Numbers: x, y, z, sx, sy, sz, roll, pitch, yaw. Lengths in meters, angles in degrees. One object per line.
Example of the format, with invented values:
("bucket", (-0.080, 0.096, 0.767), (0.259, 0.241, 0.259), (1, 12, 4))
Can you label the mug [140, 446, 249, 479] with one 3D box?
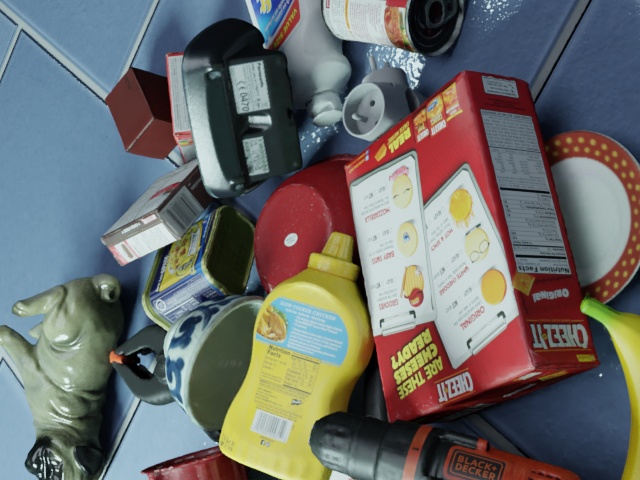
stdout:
("mug", (-0.106, 0.225, 0.903), (0.093, 0.117, 0.081), (-21, 83, 44))

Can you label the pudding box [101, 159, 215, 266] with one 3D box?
("pudding box", (-0.144, -0.032, 1.015), (0.090, 0.113, 0.039), (-24, 110, 39))

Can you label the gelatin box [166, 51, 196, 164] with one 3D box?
("gelatin box", (-0.129, -0.128, 1.037), (0.030, 0.073, 0.089), (-8, 72, -1))

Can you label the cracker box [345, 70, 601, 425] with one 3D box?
("cracker box", (0.102, 0.011, 0.771), (0.164, 0.072, 0.214), (-36, 58, 52))

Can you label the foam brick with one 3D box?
("foam brick", (-0.177, -0.130, 1.099), (0.053, 0.051, 0.078), (-44, 55, 28))

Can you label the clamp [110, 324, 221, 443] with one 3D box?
("clamp", (-0.134, 0.132, 1.017), (0.172, 0.039, 0.120), (-8, 71, 40))

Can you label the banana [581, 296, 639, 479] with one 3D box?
("banana", (0.202, 0.131, 0.681), (0.070, 0.037, 0.198), (-1, 96, 11))

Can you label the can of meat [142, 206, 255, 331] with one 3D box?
("can of meat", (-0.108, 0.026, 0.980), (0.084, 0.057, 0.102), (-30, 32, 33))

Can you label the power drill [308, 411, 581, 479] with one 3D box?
("power drill", (0.055, 0.204, 0.663), (0.185, 0.057, 0.187), (11, 61, 22))

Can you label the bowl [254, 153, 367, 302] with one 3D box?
("bowl", (-0.006, 0.001, 0.908), (0.162, 0.055, 0.162), (-10, 75, 43))

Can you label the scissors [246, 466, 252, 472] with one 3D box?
("scissors", (-0.043, 0.195, 0.932), (0.096, 0.016, 0.202), (42, 111, 40))

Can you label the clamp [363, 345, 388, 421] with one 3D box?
("clamp", (0.029, 0.173, 0.844), (0.165, 0.036, 0.210), (-36, 62, 21))

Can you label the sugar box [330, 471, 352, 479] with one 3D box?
("sugar box", (0.087, 0.203, 0.745), (0.176, 0.048, 0.093), (22, 106, 23))

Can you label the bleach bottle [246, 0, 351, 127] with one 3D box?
("bleach bottle", (-0.019, -0.220, 0.959), (0.103, 0.067, 0.251), (-33, 63, 37))

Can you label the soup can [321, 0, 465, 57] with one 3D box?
("soup can", (0.058, -0.191, 0.875), (0.102, 0.068, 0.068), (22, 97, 44))

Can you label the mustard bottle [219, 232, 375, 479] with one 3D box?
("mustard bottle", (-0.009, 0.087, 0.831), (0.096, 0.058, 0.191), (15, 87, 29))
